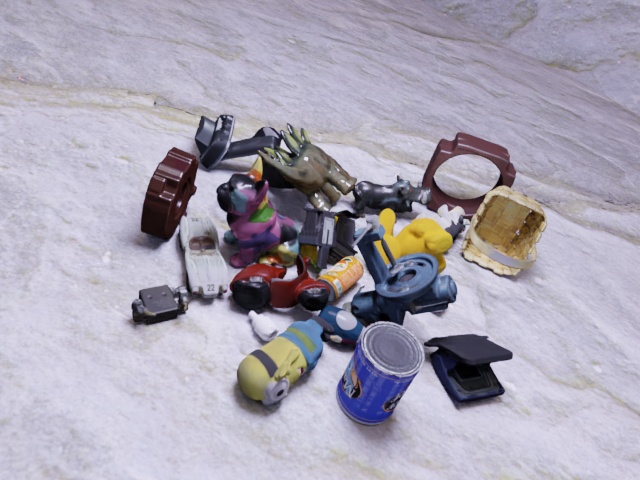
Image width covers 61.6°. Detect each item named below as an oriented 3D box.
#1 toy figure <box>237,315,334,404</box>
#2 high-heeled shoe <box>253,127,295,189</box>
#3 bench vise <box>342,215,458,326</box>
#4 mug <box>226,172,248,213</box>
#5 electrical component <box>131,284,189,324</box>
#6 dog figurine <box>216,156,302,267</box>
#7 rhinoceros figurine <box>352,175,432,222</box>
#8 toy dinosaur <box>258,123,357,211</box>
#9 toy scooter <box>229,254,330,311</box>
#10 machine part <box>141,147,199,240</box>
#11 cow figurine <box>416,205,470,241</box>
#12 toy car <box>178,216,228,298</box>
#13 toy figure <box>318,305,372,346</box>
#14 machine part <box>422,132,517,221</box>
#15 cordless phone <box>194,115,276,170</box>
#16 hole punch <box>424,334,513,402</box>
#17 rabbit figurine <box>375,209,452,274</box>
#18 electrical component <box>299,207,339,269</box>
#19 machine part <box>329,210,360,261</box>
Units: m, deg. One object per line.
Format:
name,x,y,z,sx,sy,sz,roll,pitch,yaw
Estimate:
toy figure,-0.056,0.191,0.878,0.089,0.082,0.180,19,43,31
high-heeled shoe,-0.093,-0.199,1.313,0.145,0.086,0.249,-16,49,-39
bench vise,0.118,0.063,0.964,0.224,0.240,0.129,-8,32,37
mug,-0.160,-0.081,1.151,0.109,0.080,0.107,-9,56,-35
electrical component,-0.270,0.107,0.916,0.102,0.045,0.078,-5,46,-27
dog figurine,-0.107,-0.049,1.027,0.191,0.219,0.108,2,46,-18
rhinoceros figurine,0.170,-0.106,1.286,0.190,0.112,0.073,4,39,-6
toy dinosaur,-0.026,-0.151,1.150,0.198,0.105,0.471,44,11,-2
toy scooter,-0.071,0.073,1.002,0.184,0.075,0.135,5,35,0
machine part,-0.288,-0.087,1.039,0.056,0.179,0.179,19,39,-3
cow figurine,0.302,-0.028,1.281,0.167,0.068,0.098,-19,58,-33
toy car,-0.223,0.028,1.016,0.073,0.056,0.202,-1,43,-23
toy figure,0.066,0.171,0.970,0.155,0.057,0.064,26,78,6
machine part,0.368,-0.155,1.348,0.201,0.200,0.087,20,37,2
cordless phone,-0.193,-0.243,1.270,0.184,0.088,0.147,-7,41,6
hole punch,0.270,0.227,0.975,0.142,0.092,0.116,-4,16,-22
rabbit figurine,0.175,0.008,1.158,0.173,0.121,0.162,-21,58,-14
electrical component,-0.002,-0.003,1.079,0.048,0.119,0.075,7,3,35
machine part,0.049,-0.009,1.159,0.084,0.039,0.139,31,47,-19
